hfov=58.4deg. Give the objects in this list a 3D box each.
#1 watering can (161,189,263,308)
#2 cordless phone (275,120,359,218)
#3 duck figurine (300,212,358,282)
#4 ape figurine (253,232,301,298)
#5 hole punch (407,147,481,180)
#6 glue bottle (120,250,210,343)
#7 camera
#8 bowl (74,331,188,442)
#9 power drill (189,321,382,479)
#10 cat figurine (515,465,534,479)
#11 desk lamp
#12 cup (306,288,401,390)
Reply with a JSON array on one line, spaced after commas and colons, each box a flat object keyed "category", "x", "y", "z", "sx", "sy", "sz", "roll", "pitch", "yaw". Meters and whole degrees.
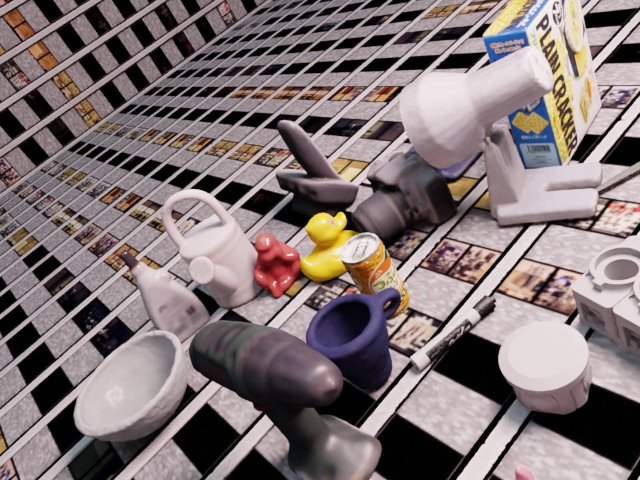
[{"category": "watering can", "x": -0.163, "y": 0.008, "z": 0.875, "sx": 0.101, "sy": 0.194, "sz": 0.172, "roll": -36, "pitch": 33, "yaw": -8}, {"category": "cordless phone", "x": -0.029, "y": -0.131, "z": 0.964, "sx": 0.094, "sy": 0.185, "sz": 0.147, "roll": -45, "pitch": 35, "yaw": -20}, {"category": "duck figurine", "x": 0.008, "y": 0.003, "z": 0.844, "sx": 0.104, "sy": 0.086, "sz": 0.077, "roll": -38, "pitch": 33, "yaw": -10}, {"category": "ape figurine", "x": -0.070, "y": 0.029, "z": 0.867, "sx": 0.077, "sy": 0.092, "sz": 0.076, "roll": -20, "pitch": 34, "yaw": 16}, {"category": "hole punch", "x": 0.189, "y": -0.157, "z": 0.908, "sx": 0.100, "sy": 0.091, "sz": 0.109, "roll": 14, "pitch": 53, "yaw": 48}, {"category": "glue bottle", "x": -0.242, "y": 0.079, "z": 0.863, "sx": 0.078, "sy": 0.173, "sz": 0.037, "roll": -39, "pitch": 33, "yaw": -12}, {"category": "camera", "x": 0.104, "y": -0.065, "z": 0.844, "sx": 0.137, "sy": 0.101, "sz": 0.142, "roll": -36, "pitch": 32, "yaw": -7}, {"category": "bowl", "x": -0.241, "y": 0.209, "z": 0.777, "sx": 0.167, "sy": 0.075, "sz": 0.167, "roll": -21, "pitch": 33, "yaw": 15}, {"category": "power drill", "x": -0.026, "y": 0.156, "z": 0.546, "sx": 0.228, "sy": 0.209, "sz": 0.076, "roll": 10, "pitch": 50, "yaw": 46}, {"category": "cat figurine", "x": 0.139, "y": 0.225, "z": 0.402, "sx": 0.067, "sy": 0.118, "sz": 0.128, "roll": -4, "pitch": 41, "yaw": 36}, {"category": "desk lamp", "x": 0.227, "y": -0.130, "z": 0.725, "sx": 0.202, "sy": 0.214, "sz": 0.118, "roll": -5, "pitch": 40, "yaw": 35}, {"category": "cup", "x": 0.053, "y": 0.114, "z": 0.646, "sx": 0.118, "sy": 0.095, "sz": 0.091, "roll": -36, "pitch": 33, "yaw": -8}]
